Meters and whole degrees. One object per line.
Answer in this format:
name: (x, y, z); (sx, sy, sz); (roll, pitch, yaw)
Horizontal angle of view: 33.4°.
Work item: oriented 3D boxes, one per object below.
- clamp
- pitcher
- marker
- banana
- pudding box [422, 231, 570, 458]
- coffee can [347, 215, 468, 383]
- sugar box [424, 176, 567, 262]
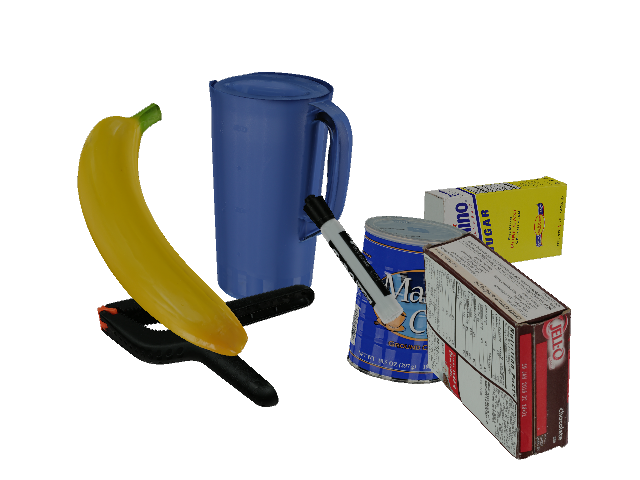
clamp: (-0.117, 0.094, 1.034); (0.210, 0.036, 0.164); (3, 35, 5)
pitcher: (-0.049, -0.056, 1.166); (0.145, 0.243, 0.149); (0, 21, -7)
marker: (0.024, 0.012, 0.842); (0.020, 0.121, 0.020); (-31, -18, -12)
banana: (-0.105, -0.011, 0.643); (0.069, 0.198, 0.037); (-15, -31, -15)
pudding box: (0.101, 0.058, 0.622); (0.039, 0.090, 0.114); (-14, 28, -20)
coffee can: (0.085, 0.055, 1.037); (0.103, 0.140, 0.103); (7, 12, -2)
sugar box: (0.205, -0.019, 1.255); (0.175, 0.093, 0.048); (-9, 19, -27)
